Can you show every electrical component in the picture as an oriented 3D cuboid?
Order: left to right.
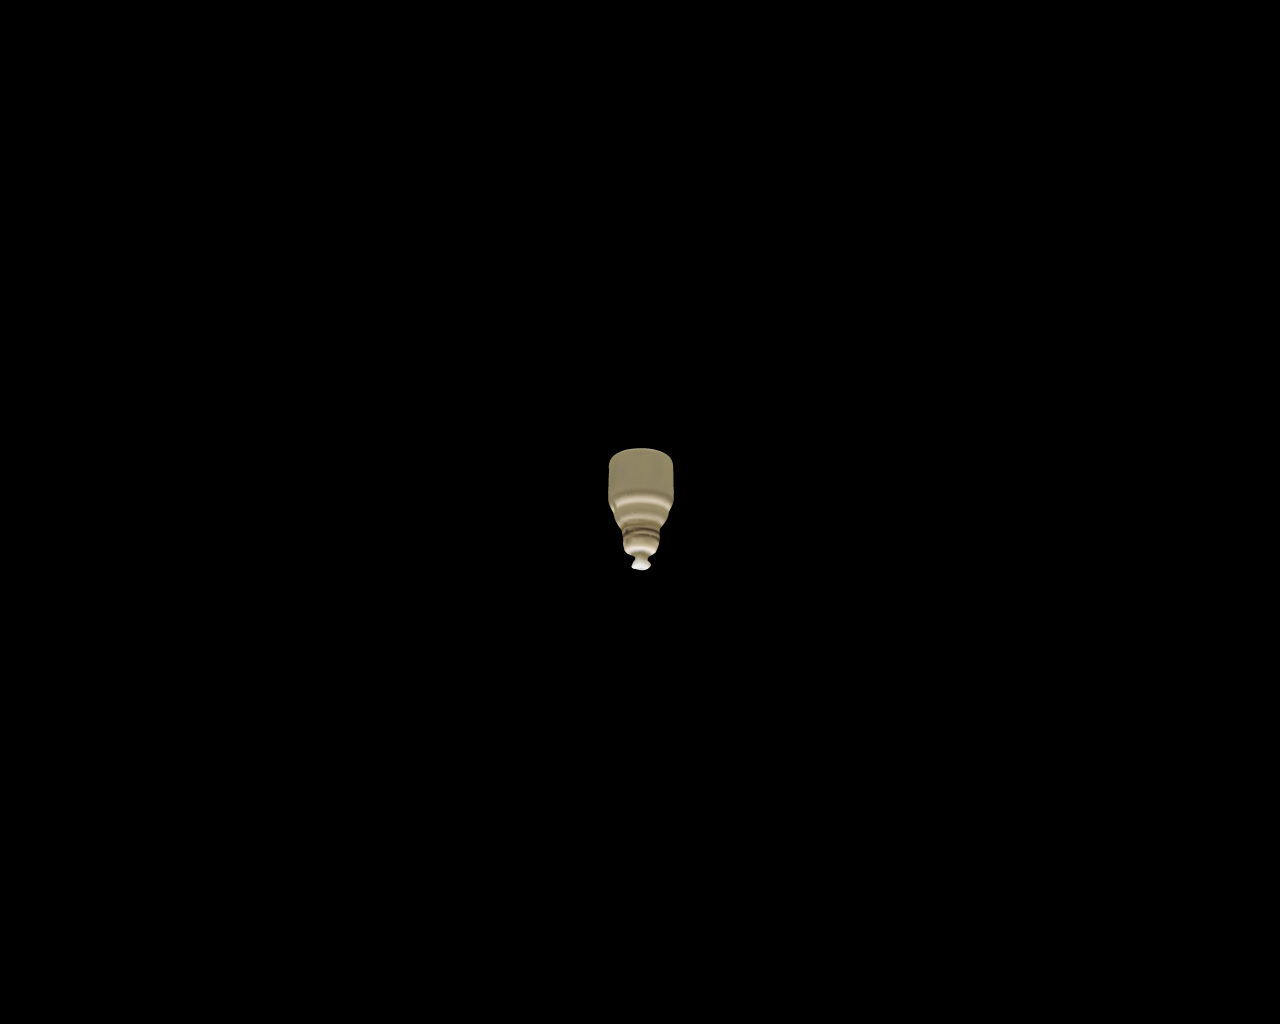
[{"bbox_3d":[0.001,-0.003,0.650,0.040,0.078,0.040,0,-22,0],"label":"electrical component"}]
